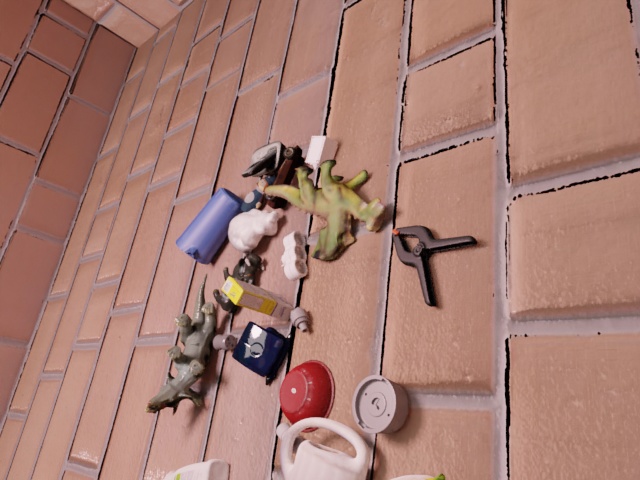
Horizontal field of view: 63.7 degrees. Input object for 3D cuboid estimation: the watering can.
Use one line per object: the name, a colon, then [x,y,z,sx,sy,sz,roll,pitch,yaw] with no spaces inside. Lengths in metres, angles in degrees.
watering can: [0.045,0.481,0.982,0.348,0.103,0.226,9,76,39]

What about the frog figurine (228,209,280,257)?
frog figurine: [-0.196,-0.036,1.529,0.157,0.122,0.141,-35,26,45]

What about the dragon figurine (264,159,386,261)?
dragon figurine: [0.004,-0.067,1.339,0.407,0.121,0.246,-12,69,38]
